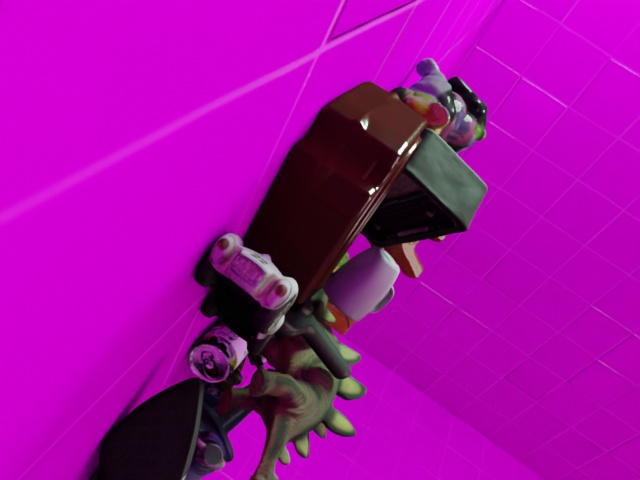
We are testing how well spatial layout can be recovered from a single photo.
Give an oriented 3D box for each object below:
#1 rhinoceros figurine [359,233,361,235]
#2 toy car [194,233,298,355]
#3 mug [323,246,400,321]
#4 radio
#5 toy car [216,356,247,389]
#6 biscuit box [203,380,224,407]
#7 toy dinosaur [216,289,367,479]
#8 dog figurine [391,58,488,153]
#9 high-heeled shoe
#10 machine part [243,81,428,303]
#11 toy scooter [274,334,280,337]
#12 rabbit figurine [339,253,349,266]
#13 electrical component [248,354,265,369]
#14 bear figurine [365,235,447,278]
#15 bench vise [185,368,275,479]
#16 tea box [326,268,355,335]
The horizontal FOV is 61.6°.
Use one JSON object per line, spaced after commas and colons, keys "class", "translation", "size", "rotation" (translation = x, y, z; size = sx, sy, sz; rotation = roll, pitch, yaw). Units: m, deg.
{"class": "rhinoceros figurine", "translation": [0.088, -0.087, 0.888], "size": [0.190, 0.112, 0.073], "rotation": [-47, 173, -5]}
{"class": "toy car", "translation": [-0.063, 0.050, 0.468], "size": [0.056, 0.073, 0.201], "rotation": [-50, 175, -22]}
{"class": "mug", "translation": [0.077, 0.069, 0.837], "size": [0.107, 0.109, 0.081], "rotation": [-46, -151, 14]}
{"class": "radio", "translation": [0.108, -0.061, 0.740], "size": [0.073, 0.131, 0.230], "rotation": [-56, -163, -18]}
{"class": "toy car", "translation": [-0.163, 0.231, 0.947], "size": [0.202, 0.053, 0.089], "rotation": [118, -8, -51]}
{"class": "biscuit box", "translation": [-0.227, 0.322, 0.879], "size": [0.202, 0.063, 0.059], "rotation": [-56, 175, 9]}
{"class": "toy dinosaur", "translation": [-0.022, 0.172, 0.785], "size": [0.105, 0.198, 0.471], "rotation": [-28, -155, 30]}
{"class": "dog figurine", "translation": [0.176, -0.174, 0.809], "size": [0.108, 0.191, 0.219], "rotation": [-50, -165, 32]}
{"class": "high-heeled shoe", "translation": [-0.185, 0.234, 0.554], "size": [0.248, 0.086, 0.145], "rotation": [-51, 180, -2]}
{"class": "machine part", "translation": [0.018, -0.048, 0.547], "size": [0.201, 0.087, 0.201], "rotation": [-57, 174, 32]}
{"class": "toy scooter", "translation": [-0.059, 0.134, 0.937], "size": [0.183, 0.075, 0.135], "rotation": [63, 33, -43]}
{"class": "rabbit figurine", "translation": [0.035, 0.076, 1.170], "size": [0.159, 0.170, 0.121], "rotation": [-58, 174, 31]}
{"class": "electrical component", "translation": [-0.115, 0.186, 0.961], "size": [0.094, 0.021, 0.063], "rotation": [-124, -140, -54]}
{"class": "bear figurine", "translation": [0.111, -0.030, 0.991], "size": [0.196, 0.131, 0.120], "rotation": [25, -102, 49]}
{"class": "bench vise", "translation": [-0.142, 0.252, 0.749], "size": [0.240, 0.129, 0.223], "rotation": [-31, 171, -34]}
{"class": "tea box", "translation": [0.009, 0.101, 1.079], "size": [0.068, 0.170, 0.098], "rotation": [-53, 174, -48]}
